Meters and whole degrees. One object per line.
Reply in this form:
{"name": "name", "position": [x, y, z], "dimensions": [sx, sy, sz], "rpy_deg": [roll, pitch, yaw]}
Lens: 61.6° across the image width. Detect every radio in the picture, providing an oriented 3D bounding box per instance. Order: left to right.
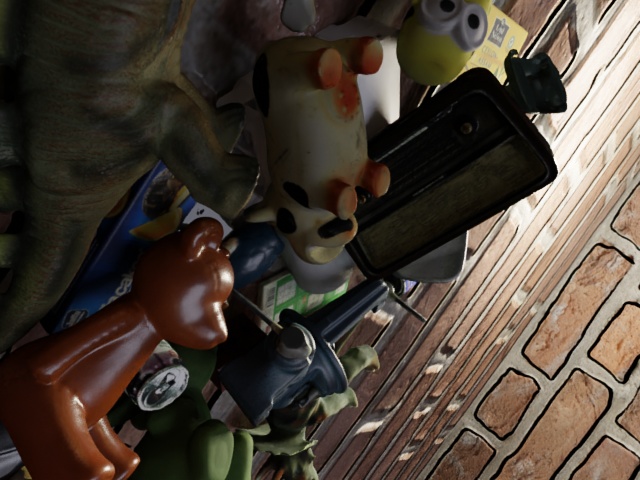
{"name": "radio", "position": [0.113, -0.067, 0.569], "dimensions": [0.229, 0.131, 0.073], "rpy_deg": [-33, -172, 26]}

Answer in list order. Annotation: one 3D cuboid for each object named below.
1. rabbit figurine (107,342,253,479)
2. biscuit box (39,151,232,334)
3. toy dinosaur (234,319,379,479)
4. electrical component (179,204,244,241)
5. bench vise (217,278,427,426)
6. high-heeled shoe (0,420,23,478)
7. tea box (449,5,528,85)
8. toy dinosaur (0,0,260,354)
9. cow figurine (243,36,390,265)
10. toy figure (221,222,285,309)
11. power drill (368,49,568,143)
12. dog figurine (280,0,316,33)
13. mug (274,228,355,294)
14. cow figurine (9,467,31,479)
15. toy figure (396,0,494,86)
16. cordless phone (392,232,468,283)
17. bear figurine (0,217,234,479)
{"name": "rabbit figurine", "position": [-0.153, 0.184, 0.586], "dimensions": [0.159, 0.170, 0.121], "rpy_deg": [-15, 150, 17]}
{"name": "biscuit box", "position": [-0.160, -0.015, 0.442], "dimensions": [0.202, 0.063, 0.059], "rpy_deg": [-57, 147, 5]}
{"name": "toy dinosaur", "position": [-0.022, 0.209, 0.796], "dimensions": [0.192, 0.131, 0.404], "rpy_deg": [-21, 133, -43]}
{"name": "electrical component", "position": [-0.124, -0.011, 0.517], "dimensions": [0.078, 0.045, 0.102], "rpy_deg": [44, 80, -30]}
{"name": "bench vise", "position": [-0.001, 0.108, 0.611], "dimensions": [0.240, 0.129, 0.223], "rpy_deg": [-34, 151, -23]}
{"name": "high-heeled shoe", "position": [-0.314, 0.185, 0.459], "dimensions": [0.249, 0.086, 0.145], "rpy_deg": [-22, 171, -15]}
{"name": "tea box", "position": [0.181, -0.241, 0.666], "dimensions": [0.169, 0.068, 0.098], "rpy_deg": [-5, 125, -50]}
{"name": "toy dinosaur", "position": [-0.131, -0.091, 0.320], "dimensions": [0.198, 0.105, 0.471], "rpy_deg": [15, 106, -25]}
{"name": "cow figurine", "position": [-0.011, -0.064, 0.437], "dimensions": [0.085, 0.127, 0.194], "rpy_deg": [-32, 129, -34]}
{"name": "toy figure", "position": [-0.106, 0.043, 0.576], "dimensions": [0.154, 0.058, 0.064], "rpy_deg": [-43, 110, -10]}
{"name": "power drill", "position": [0.170, -0.140, 0.646], "dimensions": [0.232, 0.086, 0.207], "rpy_deg": [-12, 167, -38]}
{"name": "dog figurine", "position": [0.016, -0.270, 0.419], "dimensions": [0.190, 0.121, 0.172], "rpy_deg": [-61, 138, -47]}
{"name": "mug", "position": [-0.001, -0.002, 0.650], "dimensions": [0.109, 0.081, 0.107], "rpy_deg": [-41, 141, -7]}
{"name": "cow figurine", "position": [-0.306, 0.275, 0.529], "dimensions": [0.167, 0.068, 0.098], "rpy_deg": [-43, 179, -14]}
{"name": "toy figure", "position": [0.129, -0.228, 0.521], "dimensions": [0.089, 0.082, 0.180], "rpy_deg": [88, 19, -57]}
{"name": "cordless phone", "position": [0.172, -0.017, 0.676], "dimensions": [0.088, 0.184, 0.146], "rpy_deg": [13, 80, -31]}
{"name": "bear figurine", "position": [-0.128, 0.083, 0.406], "dimensions": [0.196, 0.132, 0.120], "rpy_deg": [-34, 169, -18]}
